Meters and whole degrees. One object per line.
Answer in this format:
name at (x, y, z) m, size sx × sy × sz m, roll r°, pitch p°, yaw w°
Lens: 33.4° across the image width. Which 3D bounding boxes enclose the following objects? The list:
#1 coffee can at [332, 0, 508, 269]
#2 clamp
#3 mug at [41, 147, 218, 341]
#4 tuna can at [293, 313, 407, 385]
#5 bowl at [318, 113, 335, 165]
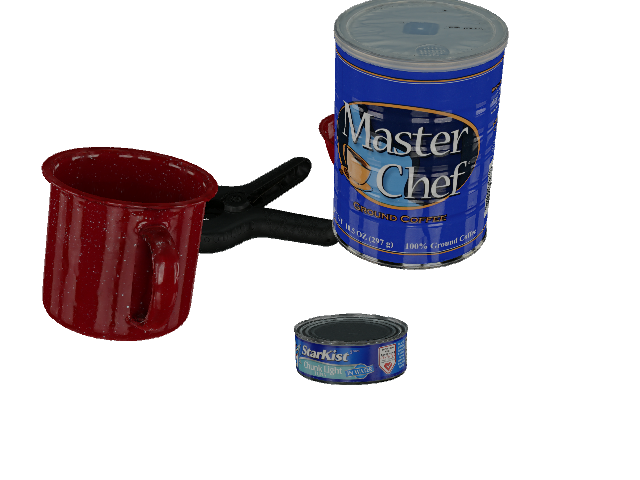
coffee can at (0.059, -0.068, 0.665) m, size 0.103 × 0.140 × 0.103 m, roll 0°, pitch 33°, yaw 0°
clamp at (-0.071, -0.031, 0.968) m, size 0.171 × 0.039 × 0.120 m, roll -3°, pitch 33°, yaw -6°
mug at (-0.101, 0.007, 0.570) m, size 0.093 × 0.081 × 0.117 m, roll -2°, pitch 24°, yaw -31°
tuna can at (0.023, 0.081, 0.803) m, size 0.086 × 0.034 × 0.086 m, roll -1°, pitch 10°, yaw 0°
bowl at (0.074, -0.094, 1.211) m, size 0.162 × 0.055 × 0.162 m, roll 7°, pitch 27°, yaw -4°
